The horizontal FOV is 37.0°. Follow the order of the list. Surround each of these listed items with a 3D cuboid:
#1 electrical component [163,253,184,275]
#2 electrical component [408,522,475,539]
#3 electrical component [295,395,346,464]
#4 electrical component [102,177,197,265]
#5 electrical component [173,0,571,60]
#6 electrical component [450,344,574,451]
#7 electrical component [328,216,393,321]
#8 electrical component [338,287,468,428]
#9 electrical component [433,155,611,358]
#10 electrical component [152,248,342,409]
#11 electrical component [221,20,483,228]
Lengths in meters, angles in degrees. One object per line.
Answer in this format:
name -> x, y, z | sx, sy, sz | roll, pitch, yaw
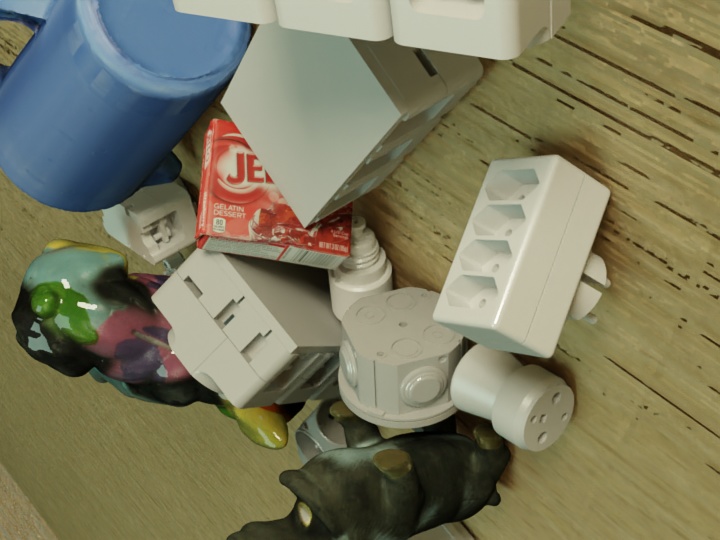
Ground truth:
electrical component -> -0.175, 0.025, 0.982 | 0.048, 0.055, 0.066 | -11, 108, 62
electrical component -> 0.043, 0.223, 0.819 | 0.108, 0.056, 0.108 | 49, 152, 18
electrical component -> -0.009, 0.142, 0.837 | 0.079, 0.044, 0.077 | 48, 152, 13
electrical component -> -0.177, -0.051, 0.905 | 0.089, 0.056, 0.050 | 29, 141, 44
electrical component -> 0.006, -0.132, 0.417 | 0.150, 0.089, 0.061 | 14, 135, 25
electrical component -> 0.085, 0.070, 0.599 | 0.055, 0.045, 0.045 | 30, 142, 43
electrical component -> 0.000, 0.000, 0.674 | 0.040, 0.040, 0.078 | 37, 146, 37
electrical component -> 0.026, 0.052, 0.642 | 0.080, 0.080, 0.051 | 34, 139, 40
electrical component -> 0.088, 0.001, 0.499 | 0.076, 0.083, 0.047 | 28, 168, -30
electrical component -> -0.055, 0.037, 0.690 | 0.089, 0.062, 0.150 | 49, -166, 17
electrical component -> -0.007, -0.097, 0.560 | 0.089, 0.062, 0.150 | 56, 153, 4
